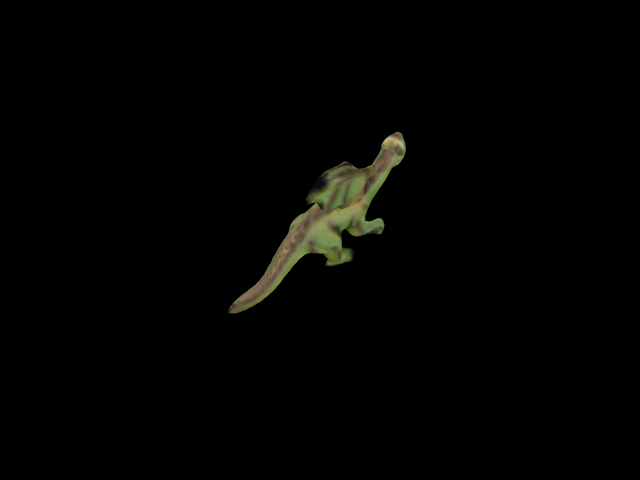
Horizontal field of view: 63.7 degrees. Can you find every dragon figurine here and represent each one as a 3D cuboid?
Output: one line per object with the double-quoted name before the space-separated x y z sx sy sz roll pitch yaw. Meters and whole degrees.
"dragon figurine" 0.003 -0.043 0.850 0.415 0.123 0.237 -40 -23 -21
